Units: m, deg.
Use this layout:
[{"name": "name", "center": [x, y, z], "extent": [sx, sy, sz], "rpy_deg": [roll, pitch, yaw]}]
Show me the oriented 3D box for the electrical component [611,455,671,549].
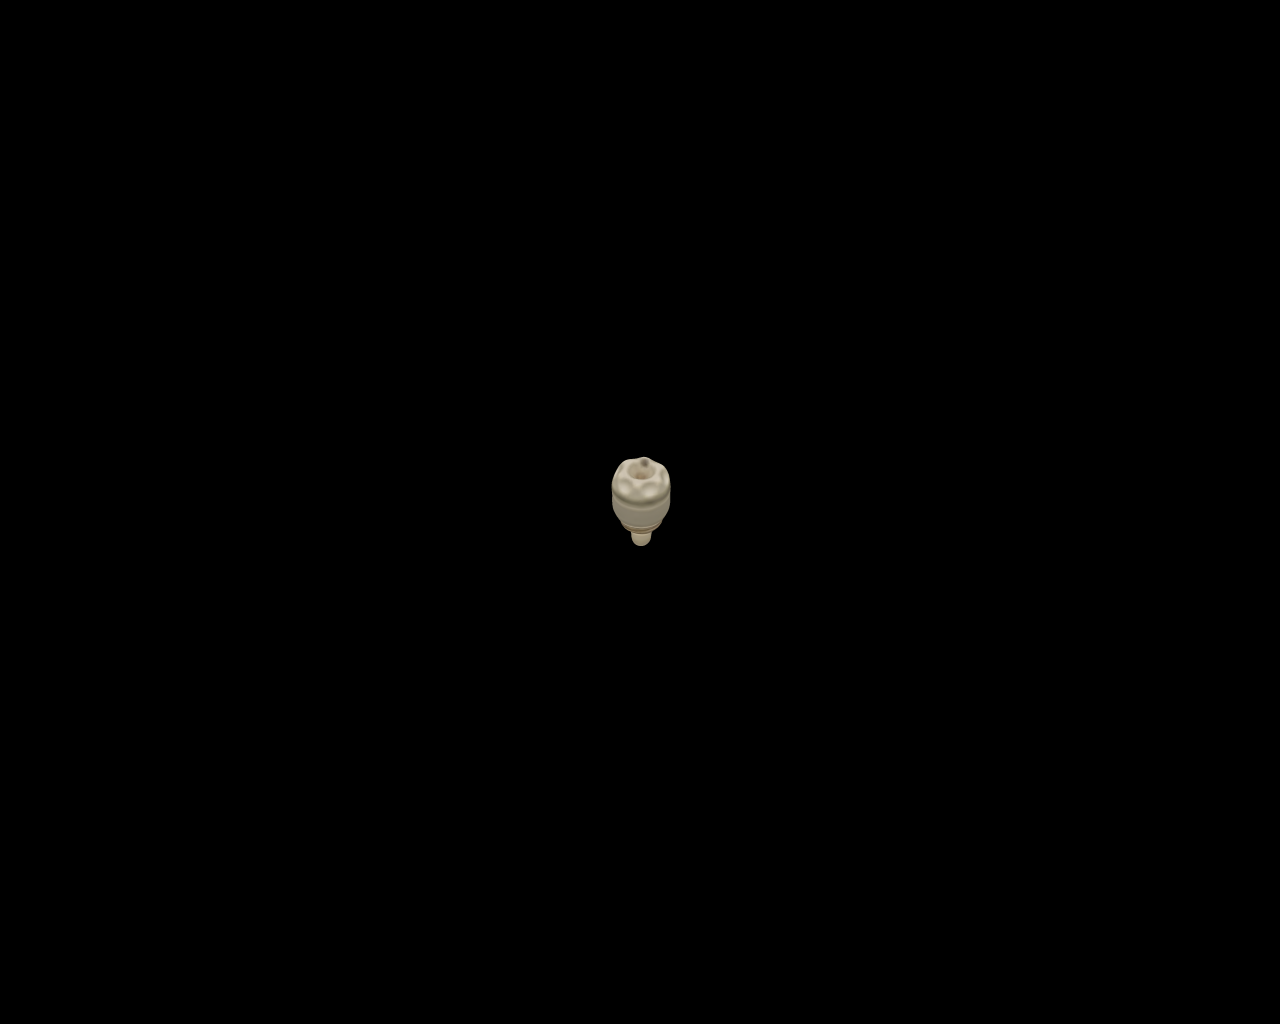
[{"name": "electrical component", "center": [0.001, -0.003, 0.650], "extent": [0.035, 0.061, 0.035], "rpy_deg": [0, 43, 0]}]
